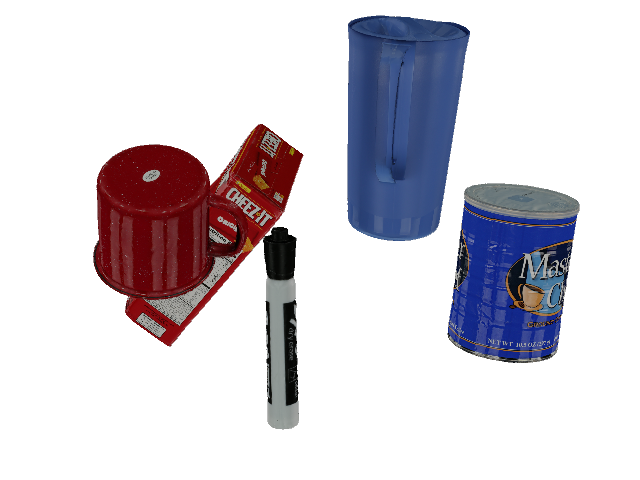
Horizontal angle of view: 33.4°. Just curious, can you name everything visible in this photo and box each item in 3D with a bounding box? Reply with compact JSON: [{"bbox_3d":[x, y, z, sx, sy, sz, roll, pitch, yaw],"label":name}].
[{"bbox_3d":[-0.111,-0.015,0.791,0.117,0.081,0.093,9,43,2],"label":"mug"},{"bbox_3d":[0.175,0.027,0.976,0.103,0.140,0.103,4,16,-1],"label":"coffee can"},{"bbox_3d":[-0.117,-0.010,1.174,0.072,0.214,0.164,36,24,-11],"label":"cracker box"},{"bbox_3d":[-0.023,0.051,0.617,0.020,0.121,0.020,0,18,0],"label":"marker"},{"bbox_3d":[0.088,-0.124,1.198,0.149,0.243,0.145,-11,26,-30],"label":"pitcher"}]
